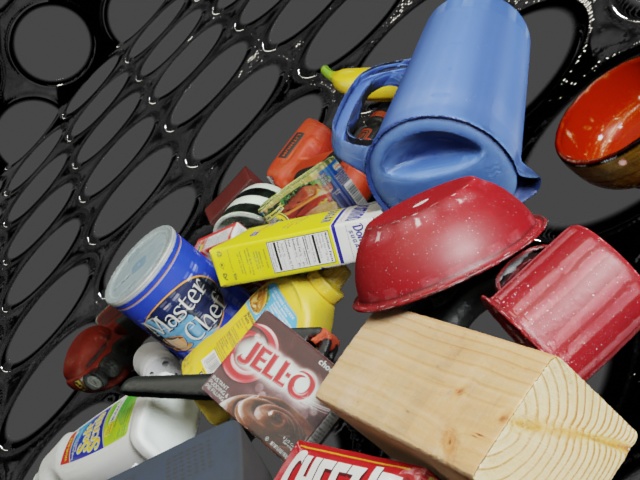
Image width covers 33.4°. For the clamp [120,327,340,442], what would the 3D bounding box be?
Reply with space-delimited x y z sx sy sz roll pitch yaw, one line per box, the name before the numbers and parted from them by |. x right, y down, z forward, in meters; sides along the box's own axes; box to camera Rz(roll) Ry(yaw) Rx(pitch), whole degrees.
clamp | -0.069 0.154 0.963 0.210 0.036 0.164 -29 64 8

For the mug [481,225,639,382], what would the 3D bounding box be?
mug | 0.164 0.040 0.722 0.081 0.093 0.117 -43 32 0

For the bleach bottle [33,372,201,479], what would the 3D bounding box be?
bleach bottle | -0.231 0.229 1.136 0.251 0.068 0.102 -32 28 36

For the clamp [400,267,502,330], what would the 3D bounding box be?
clamp | 0.114 0.049 0.857 0.171 0.039 0.120 -47 19 -5

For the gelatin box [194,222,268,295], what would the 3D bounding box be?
gelatin box | -0.084 0.025 1.160 0.073 0.089 0.030 -21 38 46

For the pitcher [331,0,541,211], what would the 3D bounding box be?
pitcher | 0.120 -0.128 0.991 0.145 0.149 0.242 -29 27 36

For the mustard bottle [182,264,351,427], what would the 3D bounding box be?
mustard bottle | -0.044 0.090 1.028 0.192 0.058 0.096 -44 43 8

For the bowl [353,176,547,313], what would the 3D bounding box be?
bowl | 0.087 -0.005 0.812 0.162 0.055 0.162 -25 7 3

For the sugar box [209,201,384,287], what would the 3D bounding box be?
sugar box | -0.007 0.001 1.013 0.176 0.048 0.093 -14 9 26

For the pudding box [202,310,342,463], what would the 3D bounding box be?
pudding box | -0.032 0.128 0.916 0.114 0.039 0.090 36 84 27

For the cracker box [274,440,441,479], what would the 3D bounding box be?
cracker box | -0.008 0.248 0.721 0.164 0.072 0.213 -4 48 57

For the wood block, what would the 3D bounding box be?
wood block | 0.096 0.117 0.721 0.090 0.090 0.206 -53 24 -12

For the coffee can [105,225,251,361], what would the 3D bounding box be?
coffee can | -0.141 0.067 1.129 0.103 0.140 0.103 -38 26 22

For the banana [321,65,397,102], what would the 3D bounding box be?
banana | 0.098 -0.180 1.135 0.198 0.037 0.069 -7 54 6

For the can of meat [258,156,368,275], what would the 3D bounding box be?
can of meat | -0.002 -0.026 1.088 0.102 0.084 0.057 -33 6 30

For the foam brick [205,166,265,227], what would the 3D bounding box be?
foam brick | -0.097 -0.041 1.325 0.078 0.053 0.051 -47 24 6

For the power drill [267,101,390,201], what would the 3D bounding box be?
power drill | 0.032 -0.108 1.205 0.184 0.057 0.188 -54 24 -21
